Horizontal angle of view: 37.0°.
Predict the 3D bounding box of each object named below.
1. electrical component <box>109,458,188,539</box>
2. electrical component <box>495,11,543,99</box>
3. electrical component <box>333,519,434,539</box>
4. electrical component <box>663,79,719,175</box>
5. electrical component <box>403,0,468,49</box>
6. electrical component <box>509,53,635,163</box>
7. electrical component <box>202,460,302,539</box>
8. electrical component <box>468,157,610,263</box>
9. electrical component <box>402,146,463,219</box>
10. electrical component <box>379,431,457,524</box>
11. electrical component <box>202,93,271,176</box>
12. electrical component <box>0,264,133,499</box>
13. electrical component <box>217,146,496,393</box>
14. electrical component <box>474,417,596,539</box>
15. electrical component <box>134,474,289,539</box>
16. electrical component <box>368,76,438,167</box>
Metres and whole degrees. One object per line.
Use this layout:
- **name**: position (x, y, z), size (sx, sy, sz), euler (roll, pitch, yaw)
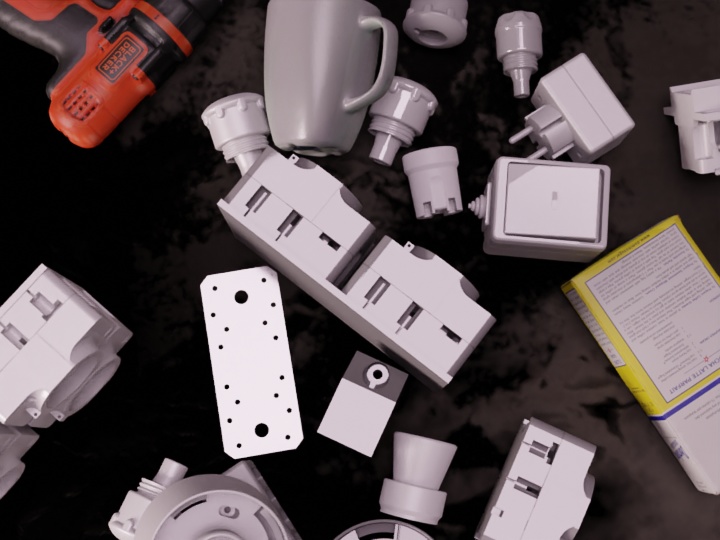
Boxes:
- **electrical component**: position (-0.139, 0.161, 0.738), size (0.048, 0.048, 0.062), euler (23, 74, 4)
- **electrical component**: position (0.119, -0.158, 0.798), size (0.035, 0.035, 0.061), euler (-2, 82, -1)
- **electrical component**: position (0.016, 0.216, 0.717), size (0.099, 0.064, 0.099), euler (0, 80, 0)
- **electrical component**: position (0.253, -0.102, 0.772), size (0.042, 0.081, 0.063), euler (-9, 102, -2)
- **electrical component**: position (0.060, -0.200, 0.801), size (0.048, 0.048, 0.062), euler (11, 73, 2)
- **electrical component**: position (0.146, -0.105, 0.782), size (0.077, 0.047, 0.065), euler (-32, 82, -5)
- **electrical component**: position (-0.086, 0.184, 0.731), size (0.076, 0.047, 0.083), euler (-33, 82, -5)
- **electrical component**: position (0.126, -0.044, 0.764), size (0.096, 0.061, 0.061), euler (5, 80, 1)
- **electrical component**: position (0.054, -0.063, 0.779), size (0.040, 0.040, 0.046), euler (-9, 86, -2)
- **electrical component**: position (0.039, 0.143, 0.740), size (0.045, 0.045, 0.055), euler (13, 81, 2)
- **electrical component**: position (-0.085, -0.095, 0.782), size (0.048, 0.048, 0.062), euler (-18, 88, -3)
- **electrical component**: position (-0.240, 0.093, 0.717), size (0.060, 0.105, 0.186), euler (41, 83, 6)
- **electrical component**: position (0.000, 0.000, 0.734), size (0.186, 0.105, 0.060), euler (38, 82, 6)
- **electrical component**: position (0.123, 0.154, 0.735), size (0.056, 0.050, 0.089), euler (24, 80, 5)
- **electrical component**: position (-0.094, 0.182, 0.686), size (0.099, 0.064, 0.099), euler (1, 84, -14)
- **electrical component**: position (0.026, -0.107, 0.785), size (0.048, 0.048, 0.062), euler (22, 87, 4)
